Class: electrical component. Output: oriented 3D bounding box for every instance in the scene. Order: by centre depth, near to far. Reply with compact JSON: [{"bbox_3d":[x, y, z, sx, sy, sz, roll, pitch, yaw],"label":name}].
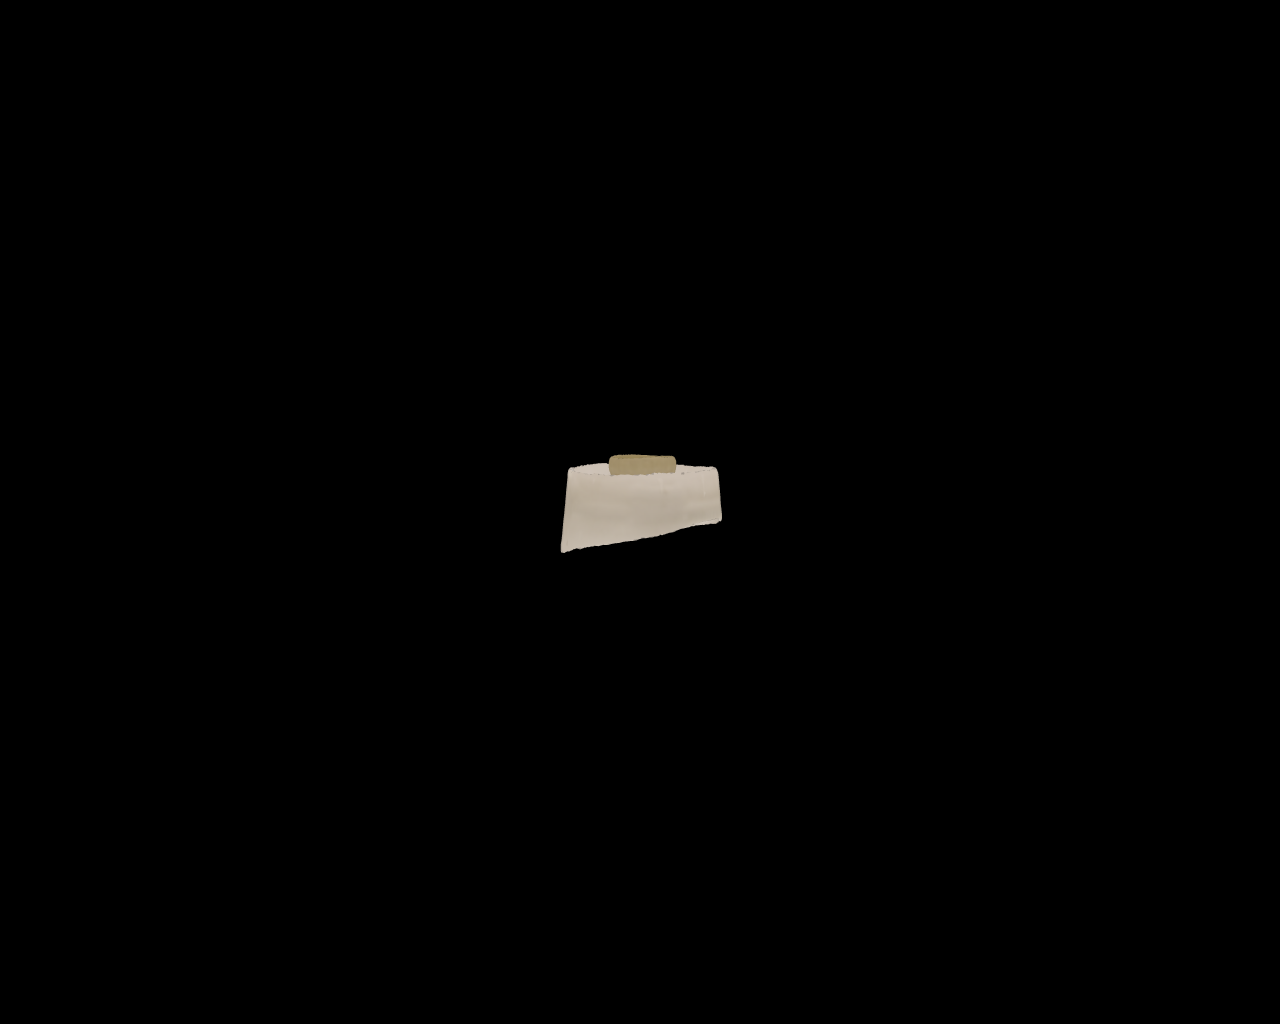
[{"bbox_3d":[0.001,-0.003,0.650,0.099,0.064,0.099,0,7,0],"label":"electrical component"}]
